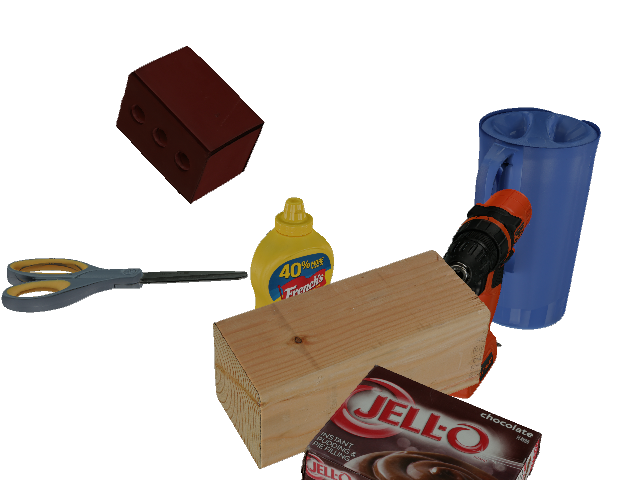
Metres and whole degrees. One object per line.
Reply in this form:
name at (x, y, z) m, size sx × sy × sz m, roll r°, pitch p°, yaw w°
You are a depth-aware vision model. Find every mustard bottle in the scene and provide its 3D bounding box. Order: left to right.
mustard bottle at (-0.031, 0.043, 1.172) m, size 0.096 × 0.192 × 0.058 m, roll -13°, pitch 30°, yaw -28°

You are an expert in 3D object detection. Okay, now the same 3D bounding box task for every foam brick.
foam brick at (-0.085, -0.075, 0.685) m, size 0.051 × 0.078 × 0.053 m, roll -34°, pitch -17°, yaw -37°

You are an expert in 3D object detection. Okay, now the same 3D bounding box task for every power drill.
power drill at (0.149, 0.057, 1.039) m, size 0.057 × 0.188 × 0.184 m, roll 21°, pitch 29°, yaw 20°

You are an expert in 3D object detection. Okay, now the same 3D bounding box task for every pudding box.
pudding box at (0.059, 0.127, 0.616) m, size 0.114 × 0.039 × 0.089 m, roll 22°, pitch 37°, yaw 20°

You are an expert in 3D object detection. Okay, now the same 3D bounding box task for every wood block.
wood block at (0.025, 0.093, 0.875) m, size 0.205 × 0.090 × 0.091 m, roll -17°, pitch 43°, yaw -21°

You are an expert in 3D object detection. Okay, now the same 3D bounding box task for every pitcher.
pitcher at (0.234, -0.020, 1.226) m, size 0.149 × 0.243 × 0.145 m, roll -1°, pitch 26°, yaw -5°

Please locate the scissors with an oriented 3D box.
scissors at (-0.169, 0.038, 0.869) m, size 0.202 × 0.016 × 0.096 m, roll 4°, pitch 22°, yaw 12°
